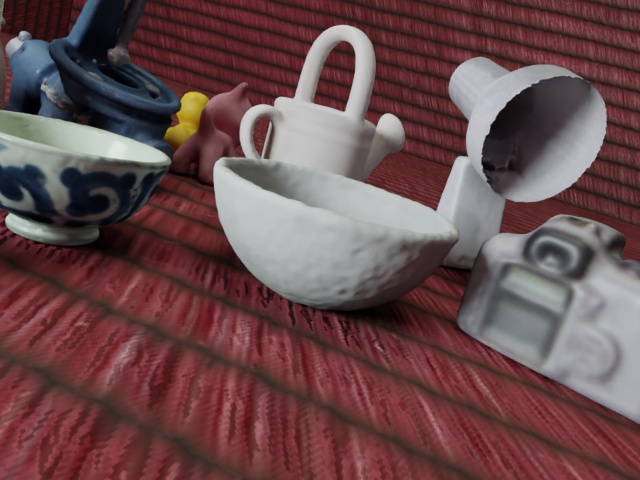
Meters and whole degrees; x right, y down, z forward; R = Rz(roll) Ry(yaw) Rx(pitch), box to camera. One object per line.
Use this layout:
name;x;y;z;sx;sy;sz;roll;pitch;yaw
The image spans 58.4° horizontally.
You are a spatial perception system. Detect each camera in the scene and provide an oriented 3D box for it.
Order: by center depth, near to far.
camera;0.193;0.040;0.400;0.142;0.101;0.137;27;17;36

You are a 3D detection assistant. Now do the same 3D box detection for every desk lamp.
desk lamp;0.163;-0.077;0.586;0.118;0.213;0.202;11;15;-20

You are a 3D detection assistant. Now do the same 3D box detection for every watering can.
watering can;0.006;-0.105;0.553;0.100;0.194;0.173;24;16;28

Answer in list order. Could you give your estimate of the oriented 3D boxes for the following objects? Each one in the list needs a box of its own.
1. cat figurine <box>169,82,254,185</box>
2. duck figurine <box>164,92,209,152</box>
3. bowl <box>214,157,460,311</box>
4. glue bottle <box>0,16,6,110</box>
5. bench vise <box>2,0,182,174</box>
cat figurine;-0.117;-0.133;0.680;0.067;0.118;0.128;18;14;8
duck figurine;-0.175;-0.156;0.772;0.077;0.086;0.104;16;14;-2
bowl;0.004;0.001;0.385;0.167;0.075;0.167;16;14;-4
glue bottle;-0.379;-0.225;0.624;0.078;0.173;0.037;12;14;-16
bench vise;-0.215;-0.177;0.525;0.207;0.220;0.121;18;14;5
